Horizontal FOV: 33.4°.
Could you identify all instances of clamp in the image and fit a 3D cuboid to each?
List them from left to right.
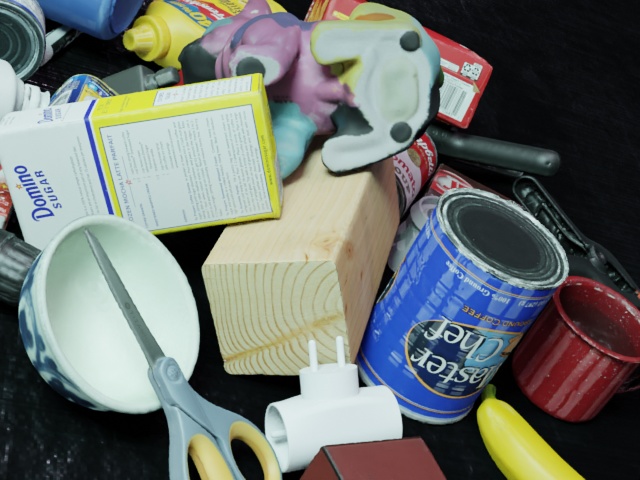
[{"bbox_3d":[0.122,-0.092,1.041,0.210,0.036,0.164,14,2,6],"label":"clamp"},{"bbox_3d":[0.233,0.026,0.951,0.171,0.039,0.120,38,39,-17],"label":"clamp"}]

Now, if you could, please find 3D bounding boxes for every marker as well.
[{"bbox_3d":[-0.228,-0.185,0.956,0.020,0.020,0.121,27,32,-2],"label":"marker"}]

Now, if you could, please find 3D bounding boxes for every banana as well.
[{"bbox_3d":[0.176,0.173,0.747,0.198,0.037,0.069,44,38,23],"label":"banana"}]

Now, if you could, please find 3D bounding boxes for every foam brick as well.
[{"bbox_3d":[0.033,0.157,0.649,0.078,0.053,0.051,3,40,-35],"label":"foam brick"}]

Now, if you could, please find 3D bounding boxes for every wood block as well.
[{"bbox_3d":[-0.005,0.002,0.774,0.091,0.090,0.206,-1,30,15],"label":"wood block"}]

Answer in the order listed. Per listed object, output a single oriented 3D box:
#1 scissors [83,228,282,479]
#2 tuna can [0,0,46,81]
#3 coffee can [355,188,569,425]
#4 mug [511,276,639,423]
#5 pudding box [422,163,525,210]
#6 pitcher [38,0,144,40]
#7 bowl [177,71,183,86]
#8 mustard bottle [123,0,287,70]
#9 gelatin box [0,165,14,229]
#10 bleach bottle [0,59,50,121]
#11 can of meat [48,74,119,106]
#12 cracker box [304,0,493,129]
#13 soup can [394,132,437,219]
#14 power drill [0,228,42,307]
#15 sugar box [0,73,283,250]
[{"bbox_3d":[-0.076,0.085,0.630,0.096,0.016,0.202,-1,67,-57],"label":"scissors"},{"bbox_3d":[-0.259,-0.161,0.839,0.086,0.086,0.034,10,39,-26],"label":"tuna can"},{"bbox_3d":[0.097,0.048,0.765,0.102,0.140,0.103,19,34,-14],"label":"coffee can"},{"bbox_3d":[0.215,0.092,0.846,0.117,0.082,0.093,15,35,-20],"label":"mug"},{"bbox_3d":[0.145,-0.017,0.983,0.113,0.039,0.090,30,31,1],"label":"pudding box"},{"bbox_3d":[-0.271,-0.267,0.916,0.243,0.145,0.149,25,64,1],"label":"pitcher"},{"bbox_3d":[-0.069,-0.115,0.945,0.162,0.055,0.162,19,33,-14],"label":"bowl"},{"bbox_3d":[-0.113,-0.200,1.025,0.096,0.058,0.191,38,34,24],"label":"mustard bottle"},{"bbox_3d":[-0.252,-0.042,0.732,0.089,0.030,0.073,20,34,-14],"label":"gelatin box"},{"bbox_3d":[-0.323,-0.130,0.772,0.250,0.068,0.102,12,36,-28],"label":"bleach bottle"},{"bbox_3d":[-0.161,-0.066,0.788,0.102,0.057,0.084,41,24,-23],"label":"can of meat"},{"bbox_3d":[0.064,-0.183,1.054,0.164,0.072,0.214,23,10,-9],"label":"cracker box"},{"bbox_3d":[0.059,-0.058,0.949,0.068,0.069,0.102,32,33,5],"label":"soup can"},{"bbox_3d":[-0.266,0.023,0.609,0.184,0.057,0.187,24,30,1],"label":"power drill"},{"bbox_3d":[-0.118,-0.050,0.712,0.176,0.093,0.048,-7,27,5],"label":"sugar box"}]
